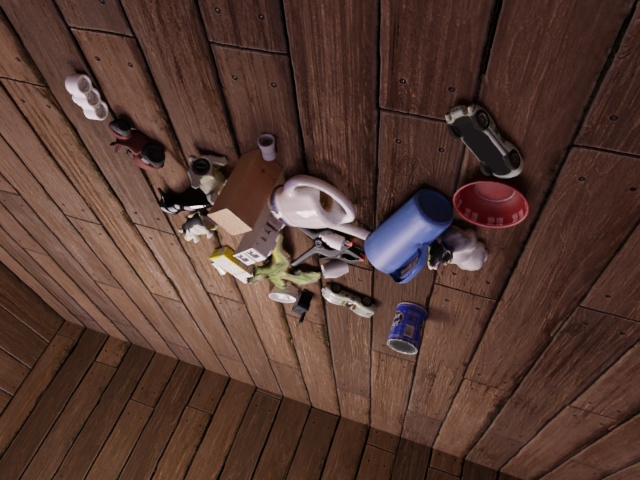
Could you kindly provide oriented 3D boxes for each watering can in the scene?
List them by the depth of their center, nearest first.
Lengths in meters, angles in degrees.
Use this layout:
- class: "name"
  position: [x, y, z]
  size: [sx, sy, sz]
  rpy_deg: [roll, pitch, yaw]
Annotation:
- class: "watering can"
  position: [0.004, -0.070, 1.386]
  size: [0.224, 0.106, 0.342]
  rpy_deg: [0, 152, 35]

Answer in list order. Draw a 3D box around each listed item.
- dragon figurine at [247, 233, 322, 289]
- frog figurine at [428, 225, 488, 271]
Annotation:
- class: "dragon figurine"
  position: [-0.106, 0.086, 1.729]
  size: [0.242, 0.124, 0.404]
  rpy_deg: [14, 155, -20]
- class: "frog figurine"
  position: [0.359, 0.019, 1.310]
  size: [0.160, 0.125, 0.134]
  rpy_deg: [-6, 147, -22]
